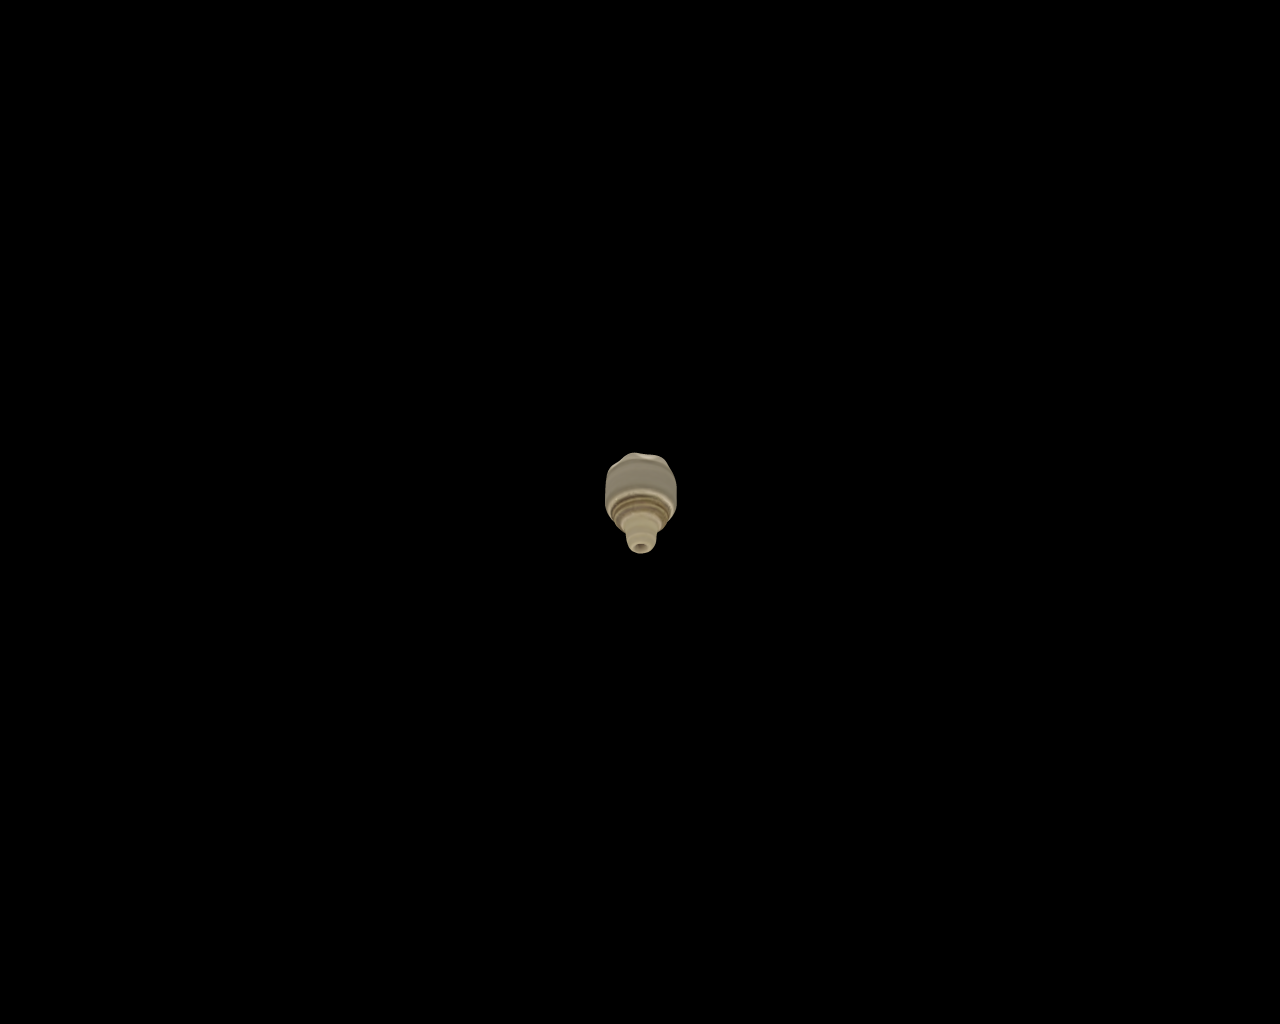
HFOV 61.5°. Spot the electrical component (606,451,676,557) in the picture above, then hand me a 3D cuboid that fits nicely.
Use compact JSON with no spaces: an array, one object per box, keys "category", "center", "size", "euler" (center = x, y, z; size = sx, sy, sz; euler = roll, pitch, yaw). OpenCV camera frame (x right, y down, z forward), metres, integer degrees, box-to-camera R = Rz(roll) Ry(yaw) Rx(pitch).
[{"category":"electrical component","center":[0.001,-0.003,0.650],"size":[0.043,0.062,0.043],"euler":[0,-37,0]}]
